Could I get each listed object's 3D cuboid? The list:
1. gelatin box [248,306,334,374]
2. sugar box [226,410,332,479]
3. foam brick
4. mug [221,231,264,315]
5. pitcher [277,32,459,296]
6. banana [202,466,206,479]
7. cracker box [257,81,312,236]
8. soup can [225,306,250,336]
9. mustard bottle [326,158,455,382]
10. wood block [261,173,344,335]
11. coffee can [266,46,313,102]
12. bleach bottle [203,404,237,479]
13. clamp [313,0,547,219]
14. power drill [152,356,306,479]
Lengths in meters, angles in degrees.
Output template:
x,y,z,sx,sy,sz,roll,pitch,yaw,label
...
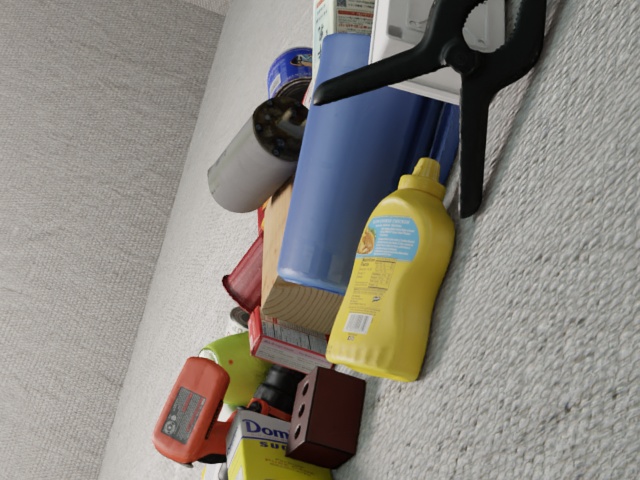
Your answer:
x,y,z,sx,sy,sz,roll,pitch,yaw,label
-0.031,0.109,1.138,0.073,0.089,0.030,-105,36,-67,gelatin box
-0.036,0.224,0.995,0.176,0.093,0.048,-109,40,-69,sugar box
0.005,0.166,0.994,0.053,0.051,0.078,128,157,-55,foam brick
-0.059,0.038,1.291,0.081,0.093,0.117,-53,16,15,mug
0.045,-0.066,1.019,0.149,0.145,0.243,126,158,-87,pitcher
-0.125,0.273,1.374,0.070,0.037,0.198,-111,25,-43,banana
-0.014,-0.094,1.385,0.164,0.072,0.214,-100,31,-63,cracker box
-0.091,0.143,1.352,0.068,0.068,0.102,-107,28,-68,soup can
0.068,0.021,0.911,0.096,0.058,0.191,1,72,57,mustard bottle
-0.008,0.001,1.189,0.206,0.090,0.090,-92,25,-58,wood block
-0.023,-0.203,1.502,0.140,0.102,0.103,-98,30,-63,coffee can
-0.118,0.319,1.272,0.102,0.068,0.251,-143,70,-79,bleach bottle
0.118,-0.133,0.852,0.210,0.164,0.036,-46,-4,12,clamp
-0.086,0.182,1.132,0.187,0.057,0.184,37,-107,-57,power drill
